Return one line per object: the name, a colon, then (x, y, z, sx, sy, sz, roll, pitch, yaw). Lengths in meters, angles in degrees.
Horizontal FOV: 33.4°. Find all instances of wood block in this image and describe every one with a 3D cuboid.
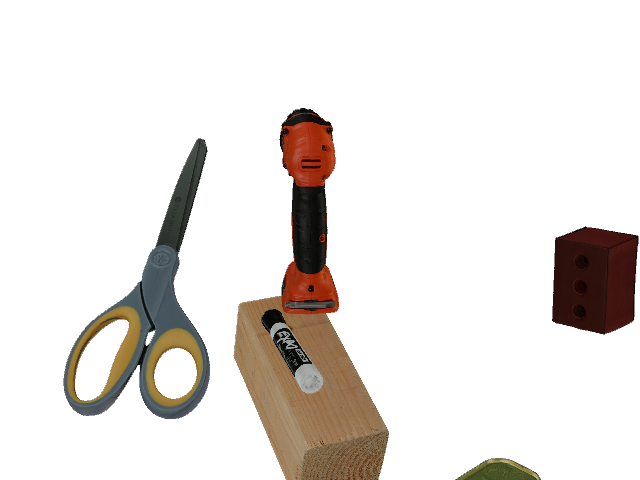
wood block: (-0.015, 0.158, 1.112, 0.090, 0.090, 0.206, -9, 43, -20)

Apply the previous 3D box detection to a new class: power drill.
power drill: (-0.014, -0.033, 1.067, 0.057, 0.188, 0.184, -2, 17, -1)

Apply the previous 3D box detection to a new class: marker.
marker: (-0.025, 0.086, 0.859, 0.020, 0.020, 0.121, 0, 21, -19)

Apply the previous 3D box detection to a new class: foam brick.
foam brick: (0.232, 0.033, 0.904, 0.053, 0.078, 0.051, 12, 22, 42)

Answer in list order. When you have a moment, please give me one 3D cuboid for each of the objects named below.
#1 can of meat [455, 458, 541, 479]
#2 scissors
can of meat: (0.136, 0.244, 0.889, 0.101, 0.084, 0.058, -21, 28, -37)
scissors: (-0.086, 0.027, 0.672, 0.096, 0.201, 0.016, 23, -25, 15)
